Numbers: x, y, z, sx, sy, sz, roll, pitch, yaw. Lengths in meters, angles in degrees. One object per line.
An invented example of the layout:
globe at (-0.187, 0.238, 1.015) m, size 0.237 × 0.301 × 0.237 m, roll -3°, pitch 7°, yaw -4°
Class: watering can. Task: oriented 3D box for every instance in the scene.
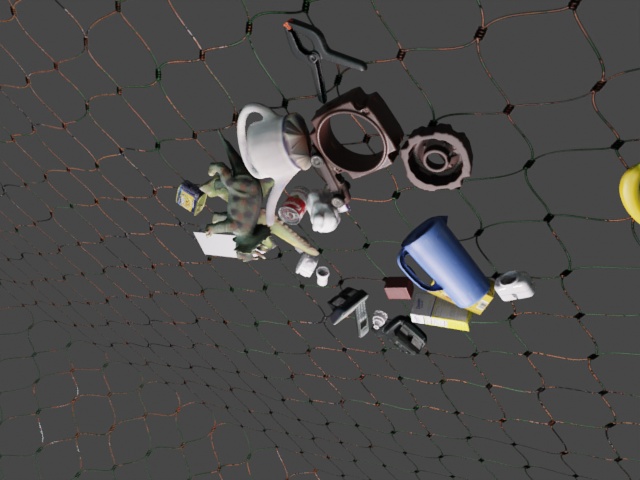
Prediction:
watering can at (-0.116, -0.212, 1.413) m, size 0.223 × 0.105 × 0.344 m, roll -6°, pitch 106°, yaw 36°

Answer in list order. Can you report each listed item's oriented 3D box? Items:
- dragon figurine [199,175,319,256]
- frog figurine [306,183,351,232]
dragon figurine at (-0.184, -0.100, 1.604) m, size 0.411 × 0.125 × 0.237 m, roll 15°, pitch 128°, yaw 13°
frog figurine at (0.004, -0.074, 1.465) m, size 0.123 × 0.163 × 0.134 m, roll 8°, pitch 134°, yaw 26°
